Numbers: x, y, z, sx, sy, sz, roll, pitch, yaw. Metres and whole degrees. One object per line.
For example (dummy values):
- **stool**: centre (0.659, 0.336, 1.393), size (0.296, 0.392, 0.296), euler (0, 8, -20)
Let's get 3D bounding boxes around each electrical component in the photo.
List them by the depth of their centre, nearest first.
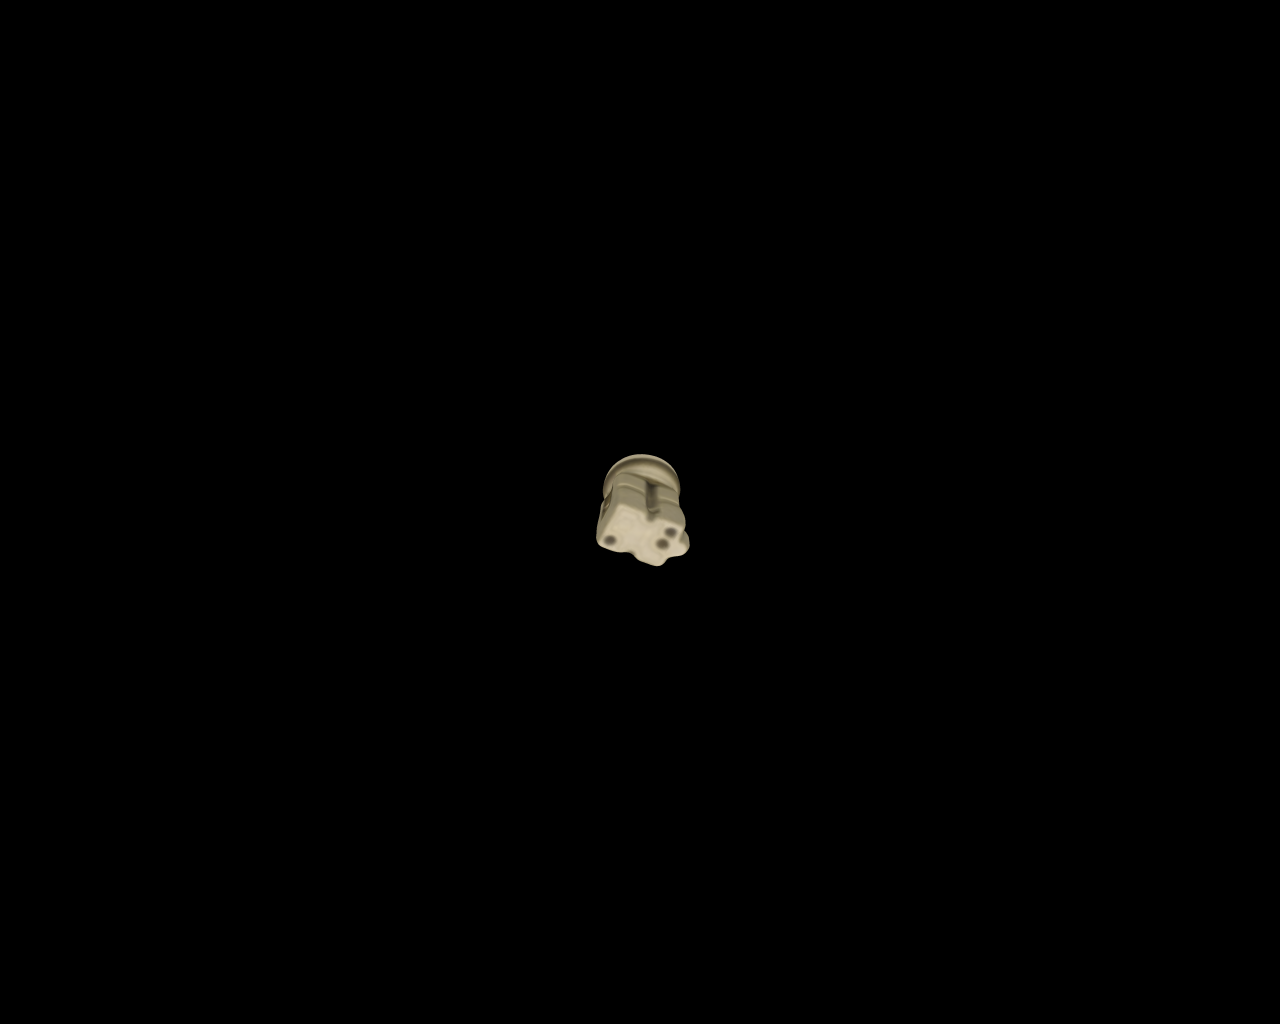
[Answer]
- **electrical component**: centre (0.001, -0.003, 0.650), size (0.066, 0.048, 0.055), euler (21, 35, -15)
